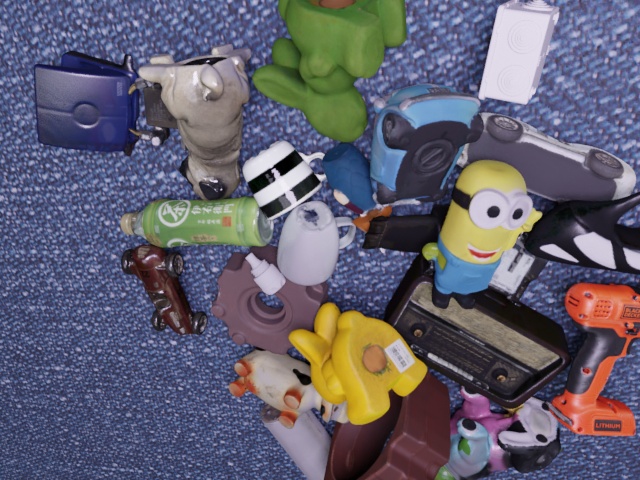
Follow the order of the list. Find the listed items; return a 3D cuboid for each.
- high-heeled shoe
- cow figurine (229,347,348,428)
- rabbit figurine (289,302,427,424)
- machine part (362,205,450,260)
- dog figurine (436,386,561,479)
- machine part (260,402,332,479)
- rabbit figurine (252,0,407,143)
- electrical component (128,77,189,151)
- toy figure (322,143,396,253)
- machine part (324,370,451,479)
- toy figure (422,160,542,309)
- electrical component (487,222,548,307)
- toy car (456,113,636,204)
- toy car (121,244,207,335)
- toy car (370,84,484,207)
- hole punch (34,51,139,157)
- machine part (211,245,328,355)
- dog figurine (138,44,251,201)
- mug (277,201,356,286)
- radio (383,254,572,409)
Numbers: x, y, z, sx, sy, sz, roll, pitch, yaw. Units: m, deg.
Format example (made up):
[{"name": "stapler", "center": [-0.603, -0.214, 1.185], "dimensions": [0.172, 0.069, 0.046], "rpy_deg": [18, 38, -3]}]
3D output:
[{"name": "high-heeled shoe", "center": [0.348, 0.030, 0.614], "dimensions": [0.145, 0.086, 0.248], "rpy_deg": [-33, 123, 26]}, {"name": "cow figurine", "center": [-0.029, 0.227, 0.847], "dimensions": [0.195, 0.127, 0.085], "rpy_deg": [23, 123, 19]}, {"name": "rabbit figurine", "center": [0.030, 0.172, 0.727], "dimensions": [0.162, 0.122, 0.173], "rpy_deg": [47, 148, 7]}, {"name": "machine part", "center": [0.120, -0.008, 0.671], "dimensions": [0.139, 0.039, 0.084], "rpy_deg": [-2, 117, -25]}, {"name": "dog figurine", "center": [0.248, 0.332, 0.828], "dimensions": [0.192, 0.108, 0.219], "rpy_deg": [11, 126, 6]}, {"name": "machine part", "center": [-0.027, 0.340, 0.924], "dimensions": [0.079, 0.079, 0.243], "rpy_deg": [-24, 112, 26]}, {"name": "rabbit figurine", "center": [0.007, -0.183, 0.597], "dimensions": [0.159, 0.121, 0.170], "rpy_deg": [12, 136, 13]}, {"name": "electrical component", "center": [-0.206, -0.169, 0.702], "dimensions": [0.078, 0.045, 0.102], "rpy_deg": [17, 122, 8]}, {"name": "toy figure", "center": [0.060, -0.051, 0.683], "dimensions": [0.064, 0.058, 0.154], "rpy_deg": [-33, 116, 4]}, {"name": "machine part", "center": [0.099, 0.292, 0.786], "dimensions": [0.087, 0.201, 0.201], "rpy_deg": [35, 122, -8]}, {"name": "toy figure", "center": [0.170, -0.004, 0.608], "dimensions": [0.082, 0.089, 0.180], "rpy_deg": [-13, 136, -28]}, {"name": "electrical component", "center": [0.242, 0.017, 0.676], "dimensions": [0.075, 0.048, 0.119], "rpy_deg": [21, 105, 1]}, {"name": "toy car", "center": [0.253, -0.086, 0.615], "dimensions": [0.202, 0.056, 0.073], "rpy_deg": [21, 129, 5]}, {"name": "toy car", "center": [-0.241, 0.088, 0.838], "dimensions": [0.089, 0.053, 0.201], "rpy_deg": [2, 132, 11]}, {"name": "toy car", "center": [0.106, -0.116, 0.610], "dimensions": [0.109, 0.103, 0.161], "rpy_deg": [-6, 141, -15]}, {"name": "hole punch", "center": [-0.304, -0.175, 0.703], "dimensions": [0.116, 0.092, 0.142], "rpy_deg": [15, 119, 3]}, {"name": "machine part", "center": [-0.075, 0.092, 0.808], "dimensions": [0.180, 0.056, 0.179], "rpy_deg": [6, 120, 11]}, {"name": "dog figurine", "center": [-0.125, -0.121, 0.635], "dimensions": [0.121, 0.172, 0.190], "rpy_deg": [-9, 116, -3]}, {"name": "mug", "center": [-0.001, -0.002, 0.704], "dimensions": [0.110, 0.081, 0.107], "rpy_deg": [-14, 150, -14]}, {"name": "radio", "center": [0.205, 0.127, 0.737], "dimensions": [0.230, 0.073, 0.131], "rpy_deg": [29, 122, -1]}]
